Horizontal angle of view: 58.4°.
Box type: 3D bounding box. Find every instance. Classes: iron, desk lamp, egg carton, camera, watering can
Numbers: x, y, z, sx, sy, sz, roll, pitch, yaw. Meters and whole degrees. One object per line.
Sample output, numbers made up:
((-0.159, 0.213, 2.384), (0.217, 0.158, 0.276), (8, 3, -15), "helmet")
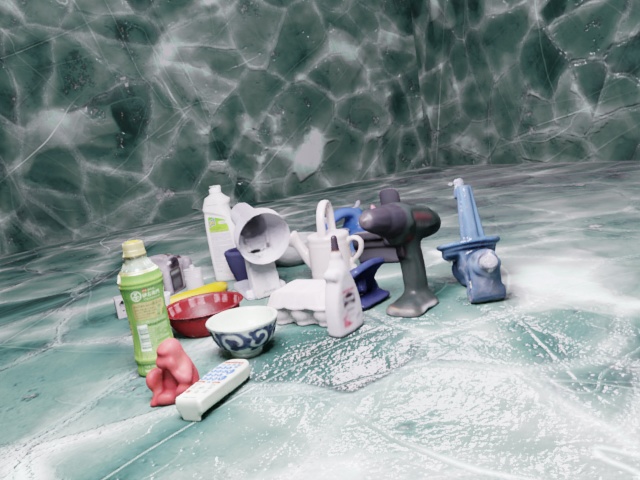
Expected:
((0.053, -0.018, 1.558), (0.118, 0.141, 0.259), (0, 14, 38), "iron")
((-0.147, 0.023, 1.304), (0.118, 0.214, 0.202), (-13, 12, -23), "desk lamp")
((-0.020, 0.119, 1.091), (0.149, 0.069, 0.107), (-3, 12, 29), "egg carton")
((-0.424, 0.086, 1.504), (0.136, 0.101, 0.143), (-5, 11, 17), "camera")
((0.012, 0.005, 1.325), (0.173, 0.194, 0.101), (-9, 11, -1), "watering can")

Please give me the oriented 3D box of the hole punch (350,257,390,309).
((0.071, 0.084, 1.144), (0.100, 0.091, 0.109), (1, 14, 40), "hole punch")

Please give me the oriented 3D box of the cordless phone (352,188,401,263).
((0.151, -0.038, 1.464), (0.147, 0.185, 0.094), (-5, 11, 18), "cordless phone")

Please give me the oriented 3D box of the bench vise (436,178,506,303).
((0.297, -0.005, 1.078), (0.122, 0.220, 0.207), (-12, 11, -17), "bench vise")

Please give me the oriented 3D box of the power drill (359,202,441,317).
((0.155, 0.029, 1.048), (0.075, 0.208, 0.230), (0, 14, 37), "power drill")

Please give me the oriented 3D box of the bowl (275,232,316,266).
((-0.078, 0.030, 1.589), (0.167, 0.075, 0.167), (-8, 11, 2), "bowl")

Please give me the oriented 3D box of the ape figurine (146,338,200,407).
((-0.213, 0.187, 0.828), (0.077, 0.092, 0.076), (2, 15, 45), "ape figurine")

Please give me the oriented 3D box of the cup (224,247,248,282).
((-0.177, 0.063, 1.442), (0.118, 0.095, 0.091), (-15, 12, -28), "cup")

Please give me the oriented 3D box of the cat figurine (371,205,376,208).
((0.174, -0.049, 1.687), (0.067, 0.118, 0.128), (-5, 11, 18), "cat figurine")

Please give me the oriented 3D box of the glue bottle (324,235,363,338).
((0.034, 0.076, 0.991), (0.037, 0.173, 0.078), (-1, 13, 35), "glue bottle")
